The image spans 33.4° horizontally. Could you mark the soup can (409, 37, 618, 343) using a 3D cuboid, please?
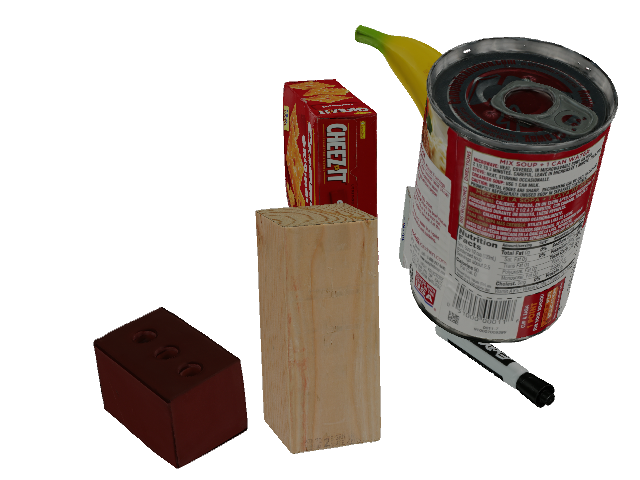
[{"bbox_3d":[0.071,-0.017,0.414,0.068,0.102,0.068,0,43,0],"label":"soup can"}]

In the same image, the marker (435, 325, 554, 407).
[{"bbox_3d":[0.131,0.091,0.806,0.020,0.020,0.121,0,23,-36],"label":"marker"}]

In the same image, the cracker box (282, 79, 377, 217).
[{"bbox_3d":[0.008,-0.078,1.165,0.072,0.164,0.214,-5,18,-8],"label":"cracker box"}]

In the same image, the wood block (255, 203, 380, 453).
[{"bbox_3d":[-0.002,0.077,0.975,0.090,0.206,0.091,-5,13,-18],"label":"wood block"}]

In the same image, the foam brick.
[{"bbox_3d":[-0.088,0.085,0.622,0.052,0.051,0.078,-27,39,-36],"label":"foam brick"}]

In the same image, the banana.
[{"bbox_3d":[0.072,-0.071,0.677,0.069,0.037,0.198,-6,45,-8],"label":"banana"}]

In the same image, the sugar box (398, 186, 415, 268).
[{"bbox_3d":[0.185,-0.009,1.256,0.176,0.093,0.048,2,22,-3],"label":"sugar box"}]
